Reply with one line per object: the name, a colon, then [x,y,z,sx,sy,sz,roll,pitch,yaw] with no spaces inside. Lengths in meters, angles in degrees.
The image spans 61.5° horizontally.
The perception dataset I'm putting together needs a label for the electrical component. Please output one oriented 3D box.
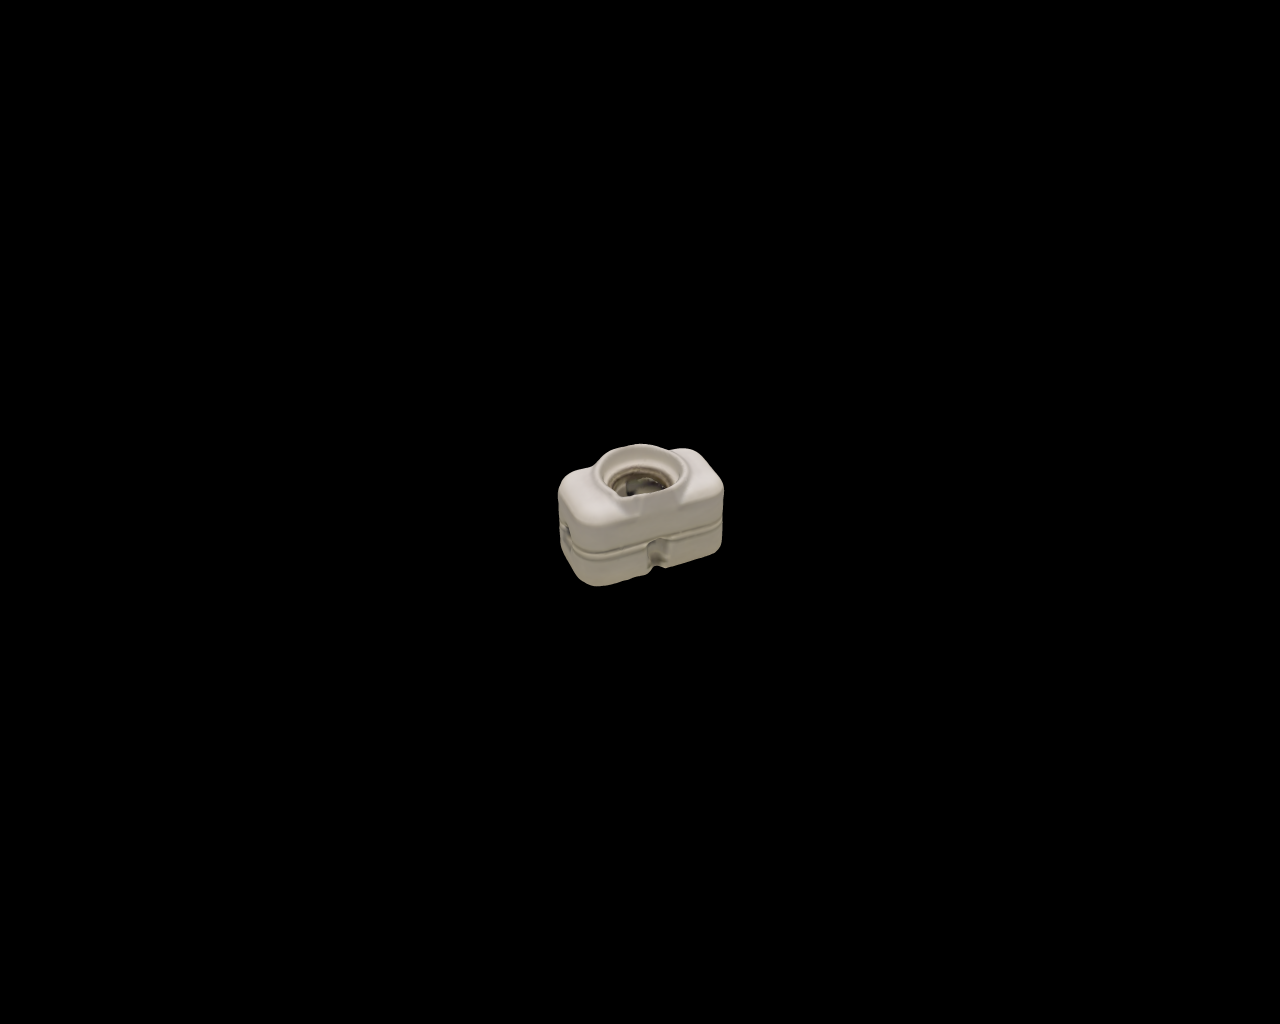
electrical component: [0.001,-0.003,0.650,0.095,0.059,0.054,-14,40,-17]
